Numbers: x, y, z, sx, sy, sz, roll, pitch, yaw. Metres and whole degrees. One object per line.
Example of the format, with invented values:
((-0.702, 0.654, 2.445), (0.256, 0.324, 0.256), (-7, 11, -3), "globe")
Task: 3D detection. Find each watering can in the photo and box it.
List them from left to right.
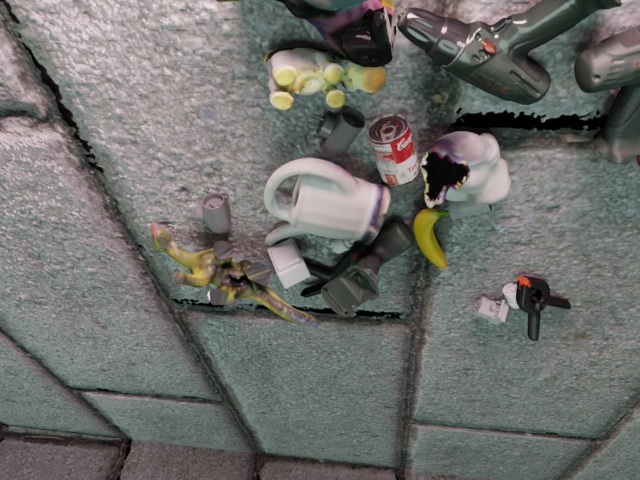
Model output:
((0.003, -0.049, 0.968), (0.224, 0.106, 0.341), (12, 155, -6), "watering can")

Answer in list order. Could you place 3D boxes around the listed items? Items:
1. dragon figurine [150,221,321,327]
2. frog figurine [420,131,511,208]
((-0.201, 0.083, 1.143), (0.408, 0.123, 0.242), (33, 172, -14), "dragon figurine")
((0.250, -0.116, 0.845), (0.160, 0.125, 0.134), (-9, 139, -31), "frog figurine")
